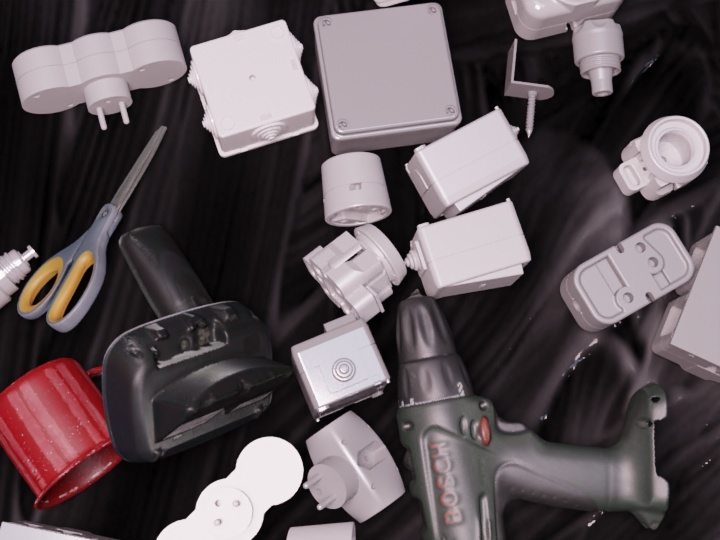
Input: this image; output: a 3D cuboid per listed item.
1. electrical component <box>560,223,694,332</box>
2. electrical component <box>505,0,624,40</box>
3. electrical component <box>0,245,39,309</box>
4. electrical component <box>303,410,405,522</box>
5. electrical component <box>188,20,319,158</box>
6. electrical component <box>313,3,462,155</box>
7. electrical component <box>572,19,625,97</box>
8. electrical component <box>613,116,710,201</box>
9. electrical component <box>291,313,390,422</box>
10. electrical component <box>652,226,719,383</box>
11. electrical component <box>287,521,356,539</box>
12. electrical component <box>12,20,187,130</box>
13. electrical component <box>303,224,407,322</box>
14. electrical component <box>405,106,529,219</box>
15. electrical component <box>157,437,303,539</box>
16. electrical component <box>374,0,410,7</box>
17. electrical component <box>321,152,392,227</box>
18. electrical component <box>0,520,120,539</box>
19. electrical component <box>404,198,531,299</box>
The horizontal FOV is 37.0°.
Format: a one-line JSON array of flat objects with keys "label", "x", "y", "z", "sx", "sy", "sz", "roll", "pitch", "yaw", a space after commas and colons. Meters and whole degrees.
[{"label": "electrical component", "x": 0.216, "y": 0.008, "z": 0.881, "sx": 0.095, "sy": 0.059, "sz": 0.053, "roll": -28, "pitch": 82, "yaw": -9}, {"label": "electrical component", "x": 0.180, "y": -0.242, "z": 0.929, "sx": 0.095, "sy": 0.059, "sz": 0.053, "roll": -15, "pitch": 80, "yaw": -6}, {"label": "electrical component", "x": -0.292, "y": 0.009, "z": 0.859, "sx": 0.078, "sy": 0.040, "sz": 0.040, "roll": -40, "pitch": 84, "yaw": -10}, {"label": "electrical component", "x": -0.014, "y": 0.159, "z": 0.832, "sx": 0.079, "sy": 0.043, "sz": 0.077, "roll": -25, "pitch": 78, "yaw": -51}, {"label": "electrical component", "x": -0.089, "y": -0.153, "z": 0.900, "sx": 0.100, "sy": 0.048, "sz": 0.099, "roll": -18, "pitch": 80, "yaw": -7}, {"label": "electrical component", "x": 0.021, "y": -0.160, "z": 0.904, "sx": 0.109, "sy": 0.056, "sz": 0.108, "roll": -8, "pitch": 79, "yaw": -5}, {"label": "electrical component", "x": 0.207, "y": -0.181, "z": 0.927, "sx": 0.043, "sy": 0.043, "sz": 0.062, "roll": -2, "pitch": 81, "yaw": -4}, {"label": "electrical component", "x": 0.259, "y": -0.096, "z": 0.906, "sx": 0.078, "sy": 0.057, "sz": 0.058, "roll": -26, "pitch": 81, "yaw": -8}, {"label": "electrical component", "x": -0.018, "y": 0.074, "z": 0.834, "sx": 0.062, "sy": 0.096, "sz": 0.061, "roll": -22, "pitch": 79, "yaw": -8}, {"label": "electrical component", "x": 0.348, "y": 0.056, "z": 0.879, "sx": 0.186, "sy": 0.060, "sz": 0.105, "roll": 25, "pitch": 78, "yaw": 2}, {"label": "electrical component", "x": -0.035, "y": 0.241, "z": 0.797, "sx": 0.060, "sy": 0.108, "sz": 0.108, "roll": 0, "pitch": 79, "yaw": 3}, {"label": "electrical component", "x": -0.211, "y": -0.152, "z": 0.890, "sx": 0.138, "sy": 0.052, "sz": 0.073, "roll": -16, "pitch": 80, "yaw": -6}, {"label": "electrical component", "x": 0.000, "y": 0.000, "z": 0.868, "sx": 0.057, "sy": 0.058, "sz": 0.078, "roll": -38, "pitch": 51, "yaw": -12}, {"label": "electrical component", "x": 0.095, "y": -0.087, "z": 0.890, "sx": 0.096, "sy": 0.061, "sz": 0.061, "roll": -28, "pitch": 86, "yaw": -9}, {"label": "electrical component", "x": -0.100, "y": 0.184, "z": 0.819, "sx": 0.052, "sy": 0.073, "sz": 0.138, "roll": 44, "pitch": 79, "yaw": 5}, {"label": "electrical component", "x": 0.046, "y": -0.282, "z": 0.907, "sx": 0.109, "sy": 0.056, "sz": 0.108, "roll": -17, "pitch": 46, "yaw": -7}, {"label": "electrical component", "x": -0.004, "y": -0.067, "z": 0.886, "sx": 0.055, "sy": 0.055, "sz": 0.047, "roll": -7, "pitch": 76, "yaw": -5}, {"label": "electrical component", "x": -0.235, "y": 0.270, "z": 0.799, "sx": 0.089, "sy": 0.061, "sz": 0.150, "roll": 12, "pitch": 78, "yaw": -1}, {"label": "electrical component", "x": 0.084, "y": -0.010, "z": 0.875, "sx": 0.096, "sy": 0.061, "sz": 0.061, "roll": -17, "pitch": 80, "yaw": -7}]
